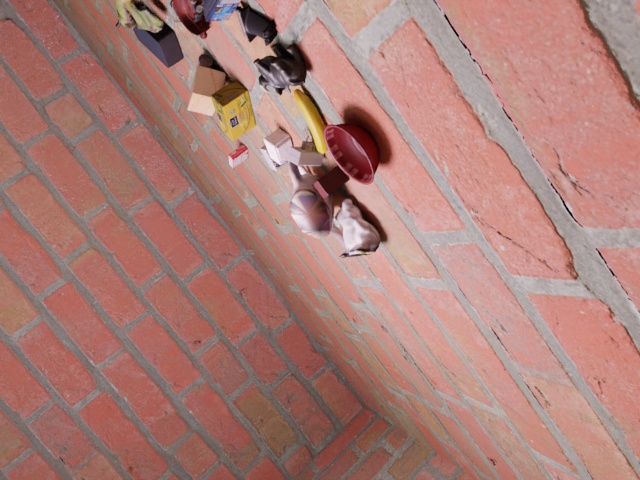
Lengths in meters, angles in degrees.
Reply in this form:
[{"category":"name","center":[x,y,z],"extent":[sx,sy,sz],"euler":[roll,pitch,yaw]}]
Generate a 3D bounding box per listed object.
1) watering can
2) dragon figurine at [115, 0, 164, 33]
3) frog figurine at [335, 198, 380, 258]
[{"category":"watering can","center":[0.005,-0.075,1.499],"extent":[0.343,0.103,0.229],"euler":[57,-163,-20]},{"category":"dragon figurine","center":[-0.571,-0.768,1.608],"extent":[0.410,0.124,0.239],"euler":[4,140,51]},{"category":"frog figurine","center":[0.103,-0.036,1.439],"extent":[0.136,0.123,0.161],"euler":[113,153,-81]}]
